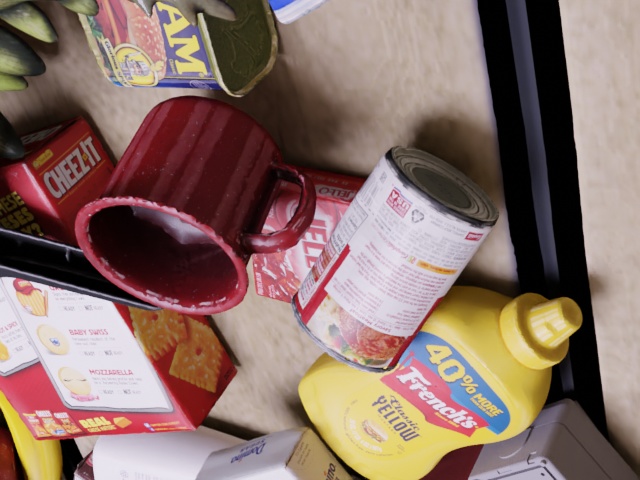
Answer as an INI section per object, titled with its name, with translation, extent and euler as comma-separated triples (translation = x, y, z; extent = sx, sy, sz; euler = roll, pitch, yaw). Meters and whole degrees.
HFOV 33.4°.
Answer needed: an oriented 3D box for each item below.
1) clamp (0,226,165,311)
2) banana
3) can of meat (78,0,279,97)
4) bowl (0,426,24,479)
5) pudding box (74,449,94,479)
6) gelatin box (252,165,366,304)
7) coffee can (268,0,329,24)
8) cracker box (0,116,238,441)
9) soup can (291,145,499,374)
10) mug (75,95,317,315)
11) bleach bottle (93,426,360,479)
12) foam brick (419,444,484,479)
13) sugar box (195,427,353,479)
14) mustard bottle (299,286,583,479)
[clamp]
translation = -0.196, 0.002, 0.619
extent = 0.210, 0.036, 0.164
euler = -6, 147, 39
[banana]
translation = -0.236, 0.151, 0.864
extent = 0.037, 0.070, 0.198
euler = -14, 128, -11
[can of meat]
translation = -0.078, -0.127, 0.549
extent = 0.084, 0.057, 0.102
euler = 6, 128, 30
[bowl]
translation = -0.279, 0.219, 0.914
extent = 0.055, 0.162, 0.162
euler = -12, 127, -8
[pudding box]
translation = -0.157, 0.235, 0.903
extent = 0.113, 0.039, 0.090
euler = 30, 135, 10
[gelatin box]
translation = -0.004, 0.001, 0.625
extent = 0.073, 0.030, 0.089
euler = 14, 131, 21
[coffee can]
translation = -0.016, -0.176, 0.438
extent = 0.103, 0.102, 0.140
euler = -24, 110, 42
[cracker box]
translation = -0.178, 0.035, 0.730
extent = 0.164, 0.072, 0.213
euler = -10, 118, 35
[soup can]
translation = 0.038, 0.010, 0.559
extent = 0.068, 0.068, 0.102
euler = 34, 113, 3
[mug]
translation = -0.057, -0.020, 0.551
extent = 0.117, 0.081, 0.093
euler = 3, 141, 24
[bleach bottle]
translation = -0.042, 0.198, 0.787
extent = 0.251, 0.068, 0.102
euler = 13, 132, 19
[foam brick]
translation = 0.094, 0.162, 0.680
extent = 0.053, 0.051, 0.078
euler = 47, 136, -13
[sugar box]
translation = 0.003, 0.203, 0.699
extent = 0.094, 0.048, 0.176
euler = -23, 110, 37
[mustard bottle]
translation = 0.076, 0.078, 0.620
extent = 0.096, 0.058, 0.192
euler = 49, 134, -5
